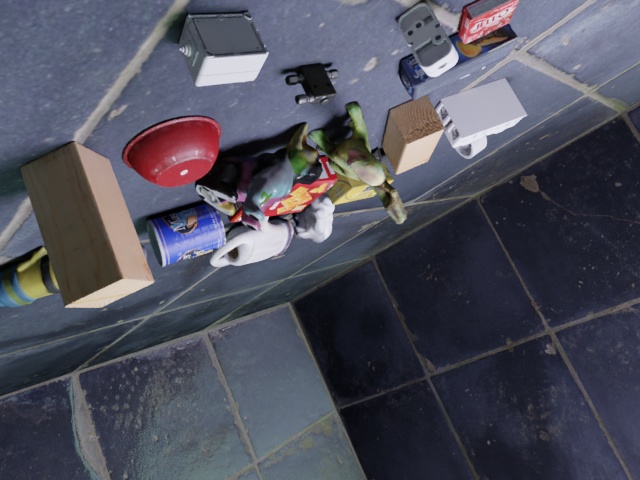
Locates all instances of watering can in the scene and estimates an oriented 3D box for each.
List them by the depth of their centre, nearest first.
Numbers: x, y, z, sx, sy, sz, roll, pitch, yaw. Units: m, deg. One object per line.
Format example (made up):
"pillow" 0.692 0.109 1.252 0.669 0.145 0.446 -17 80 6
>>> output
"watering can" -0.163 -0.009 1.395 0.226 0.105 0.342 -15 166 -44

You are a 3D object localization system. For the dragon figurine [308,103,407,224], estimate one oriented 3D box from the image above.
"dragon figurine" 0.095 -0.130 1.059 0.122 0.245 0.407 -32 166 7

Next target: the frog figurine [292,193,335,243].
"frog figurine" 0.004 -0.073 1.456 0.157 0.122 0.140 -41 -165 27
